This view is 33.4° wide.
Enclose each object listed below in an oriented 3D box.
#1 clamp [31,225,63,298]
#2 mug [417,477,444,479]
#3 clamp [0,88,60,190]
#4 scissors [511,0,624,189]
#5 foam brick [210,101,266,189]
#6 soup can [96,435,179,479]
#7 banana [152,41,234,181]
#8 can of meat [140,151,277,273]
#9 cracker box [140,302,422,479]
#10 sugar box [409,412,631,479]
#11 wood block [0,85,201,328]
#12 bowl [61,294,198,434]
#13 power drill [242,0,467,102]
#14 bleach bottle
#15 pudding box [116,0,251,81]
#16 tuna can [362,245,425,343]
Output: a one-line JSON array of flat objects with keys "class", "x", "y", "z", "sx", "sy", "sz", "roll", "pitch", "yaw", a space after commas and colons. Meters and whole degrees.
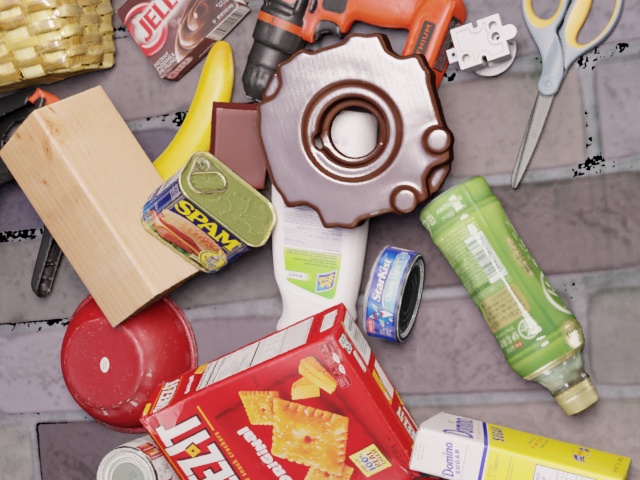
[{"class": "clamp", "x": -0.253, "y": -0.028, "z": 1.117, "sx": 0.120, "sy": 0.039, "sz": 0.171, "roll": -5, "pitch": 89, "yaw": 15}, {"class": "mug", "x": 0.109, "y": 0.266, "z": 0.955, "sx": 0.082, "sy": 0.093, "sz": 0.117, "roll": -17, "pitch": 105, "yaw": 25}, {"class": "clamp", "x": -0.351, "y": -0.077, "z": 1.134, "sx": 0.210, "sy": 0.036, "sz": 0.164, "roll": -35, "pitch": 64, "yaw": 21}, {"class": "scissors", "x": 0.194, "y": -0.155, "z": 0.958, "sx": 0.096, "sy": 0.016, "sz": 0.202, "roll": 37, "pitch": 103, "yaw": 18}, {"class": "foam brick", "x": -0.079, "y": -0.091, "z": 1.029, "sx": 0.053, "sy": 0.051, "sz": 0.078, "roll": 3, "pitch": 102, "yaw": -10}, {"class": "soup can", "x": -0.166, "y": 0.227, "z": 1.055, "sx": 0.069, "sy": 0.102, "sz": 0.068, "roll": 0, "pitch": 91, "yaw": 20}, {"class": "banana", "x": -0.138, "y": -0.106, "z": 1.072, "sx": 0.070, "sy": 0.037, "sz": 0.198, "roll": 44, "pitch": 105, "yaw": 13}, {"class": "can of meat", "x": -0.106, "y": -0.023, "z": 0.996, "sx": 0.102, "sy": 0.057, "sz": 0.084, "roll": 39, "pitch": 139, "yaw": -17}, {"class": "cracker box", "x": -0.034, "y": 0.177, "z": 0.992, "sx": 0.214, "sy": 0.072, "sz": 0.164, "roll": -26, "pitch": 106, "yaw": 18}, {"class": "sugar box", "x": 0.175, "y": 0.194, "z": 0.930, "sx": 0.176, "sy": 0.093, "sz": 0.048, "roll": 14, "pitch": 94, "yaw": 19}, {"class": "wood block", "x": -0.208, "y": -0.032, "z": 1.042, "sx": 0.090, "sy": 0.090, "sz": 0.206, "roll": -34, "pitch": 89, "yaw": 45}, {"class": "bowl", "x": -0.209, "y": 0.123, "z": 1.094, "sx": 0.162, "sy": 0.055, "sz": 0.162, "roll": 1, "pitch": 92, "yaw": 20}, {"class": "power drill", "x": 0.028, "y": -0.192, "z": 0.998, "sx": 0.188, "sy": 0.057, "sz": 0.184, "roll": 25, "pitch": 103, "yaw": 18}, {"class": "bleach bottle", "x": -0.007, "y": 0.001, "z": 1.013, "sx": 0.103, "sy": 0.068, "sz": 0.251, "roll": 9, "pitch": 96, "yaw": 20}, {"class": "pudding box", "x": -0.137, "y": -0.229, "z": 1.069, "sx": 0.114, "sy": 0.039, "sz": 0.090, "roll": -39, "pitch": 78, "yaw": 17}, {"class": "tuna can", "x": 0.068, "y": 0.049, "z": 0.972, "sx": 0.034, "sy": 0.086, "sz": 0.086, "roll": 13, "pitch": 95, "yaw": 18}]
